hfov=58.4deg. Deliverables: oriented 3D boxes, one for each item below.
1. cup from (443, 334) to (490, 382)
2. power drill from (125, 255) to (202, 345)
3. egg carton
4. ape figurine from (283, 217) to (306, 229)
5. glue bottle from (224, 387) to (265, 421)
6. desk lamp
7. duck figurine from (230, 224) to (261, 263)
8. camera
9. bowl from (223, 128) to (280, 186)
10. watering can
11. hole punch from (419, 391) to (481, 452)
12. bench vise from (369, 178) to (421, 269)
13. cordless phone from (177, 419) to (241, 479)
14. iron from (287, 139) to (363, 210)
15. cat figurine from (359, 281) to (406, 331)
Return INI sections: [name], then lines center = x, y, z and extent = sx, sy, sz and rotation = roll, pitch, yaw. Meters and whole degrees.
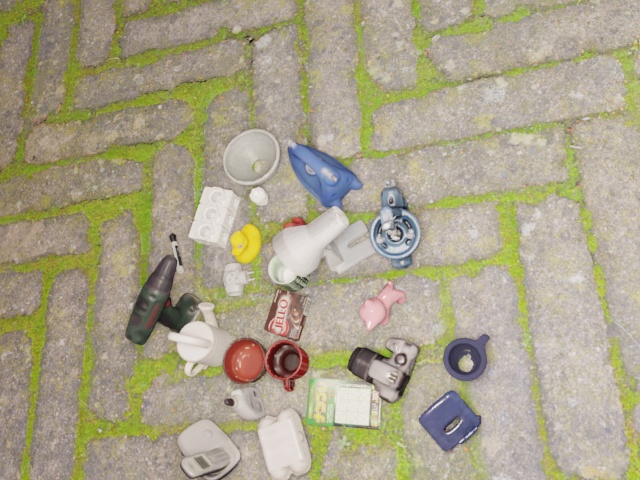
[cup]
center = 0.327, 0.255, 1.251
extent = 0.118, 0.095, 0.091
rotation = -47, 66, -2
[power drill]
center = -0.384, 0.160, 1.438
extent = 0.075, 0.209, 0.230
rotation = 26, 81, 23
[egg carton]
center = -0.081, 0.472, 1.319
extent = 0.107, 0.069, 0.150
rotation = -24, 67, 8
[ape figurine]
center = -0.065, -0.023, 1.465
extent = 0.076, 0.092, 0.078
rotation = 33, 84, 24
[glue bottle]
center = -0.180, 0.377, 1.324
extent = 0.037, 0.173, 0.078
rotation = -21, 67, 10
[desk lamp]
center = 0.013, 0.005, 1.365
extent = 0.203, 0.214, 0.117
rotation = -32, 66, 5
[duck figurine]
center = -0.202, 0.002, 1.502
extent = 0.077, 0.086, 0.104
rotation = 11, 76, 20
[camera]
center = 0.139, 0.280, 1.298
extent = 0.136, 0.101, 0.143
rotation = 22, 80, 22
[bowl]
center = -0.176, -0.216, 1.572
extent = 0.167, 0.075, 0.167
rotation = -5, 71, 15
[watering can]
center = -0.296, 0.241, 1.392
extent = 0.100, 0.194, 0.173
rotation = -11, 70, 14
[hole punch]
center = 0.280, 0.387, 1.225
extent = 0.108, 0.091, 0.101
rotation = -42, 66, 1
[bench vise]
center = 0.157, -0.051, 1.336
extent = 0.121, 0.220, 0.207
rotation = -26, 67, 8
[cordless phone]
center = -0.278, 0.485, 1.311
extent = 0.147, 0.185, 0.094
rotation = 36, 86, 24
[iron]
center = -0.018, -0.194, 1.480
extent = 0.257, 0.142, 0.119
rotation = 42, 88, 24
[cat figurine]
center = 0.137, 0.151, 1.331
extent = 0.067, 0.118, 0.128
rotation = 33, 84, 24
